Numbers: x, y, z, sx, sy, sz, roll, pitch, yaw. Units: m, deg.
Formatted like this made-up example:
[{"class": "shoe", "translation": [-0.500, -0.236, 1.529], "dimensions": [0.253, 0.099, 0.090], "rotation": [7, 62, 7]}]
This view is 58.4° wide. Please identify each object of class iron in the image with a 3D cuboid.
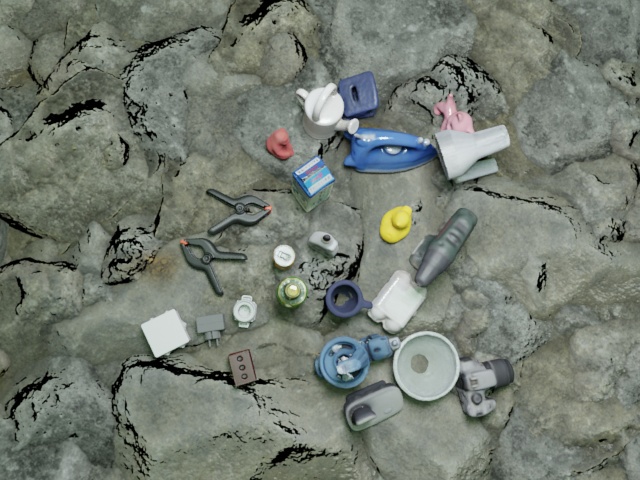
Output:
[{"class": "iron", "translation": [0.192, -0.243, 1.461], "dimensions": [0.258, 0.141, 0.119], "rotation": [0, 82, -4]}]

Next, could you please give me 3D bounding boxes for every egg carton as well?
[{"class": "egg carton", "translation": [0.196, 0.157, 1.443], "dimensions": [0.107, 0.069, 0.150], "rotation": [38, 81, 1]}]

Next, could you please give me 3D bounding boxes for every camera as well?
[{"class": "camera", "translation": [0.413, 0.355, 1.417], "dimensions": [0.137, 0.100, 0.143], "rotation": [-11, 83, -6]}]

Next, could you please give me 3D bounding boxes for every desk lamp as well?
[{"class": "desk lamp", "translation": [0.372, -0.220, 1.435], "dimensions": [0.203, 0.213, 0.118], "rotation": [-16, 83, -6]}]

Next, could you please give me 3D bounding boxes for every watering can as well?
[{"class": "watering can", "translation": [0.017, -0.327, 1.432], "dimensions": [0.173, 0.194, 0.101], "rotation": [13, 81, -2]}]

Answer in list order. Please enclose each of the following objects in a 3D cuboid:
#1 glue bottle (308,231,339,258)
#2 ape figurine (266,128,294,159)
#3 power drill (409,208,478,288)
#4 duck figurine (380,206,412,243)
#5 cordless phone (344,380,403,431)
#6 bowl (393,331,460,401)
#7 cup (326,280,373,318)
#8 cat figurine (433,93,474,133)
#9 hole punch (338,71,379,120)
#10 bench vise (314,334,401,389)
[{"class": "glue bottle", "translation": [0.013, 0.005, 1.397], "dimensions": [0.078, 0.173, 0.037], "rotation": [32, 81, 1]}, {"class": "ape figurine", "translation": [-0.100, -0.252, 1.465], "dimensions": [0.076, 0.092, 0.078], "rotation": [11, 81, -2]}, {"class": "power drill", "translation": [0.287, 0.029, 1.397], "dimensions": [0.075, 0.208, 0.230], "rotation": [37, 81, 2]}, {"class": "duck figurine", "translation": [0.199, -0.044, 1.462], "dimensions": [0.077, 0.086, 0.105], "rotation": [35, 81, 1]}, {"class": "cordless phone", "translation": [0.133, 0.399, 1.347], "dimensions": [0.147, 0.185, 0.094], "rotation": [-26, 85, -7]}, {"class": "bowl", "translation": [0.257, 0.310, 1.424], "dimensions": [0.167, 0.074, 0.167], "rotation": [1, 82, -4]}, {"class": "cup", "translation": [0.070, 0.150, 1.421], "dimensions": [0.118, 0.095, 0.092], "rotation": [14, 81, -2]}, {"class": "cat figurine", "translation": [0.354, -0.320, 1.496], "dimensions": [0.067, 0.117, 0.128], "rotation": [-16, 84, -6]}, {"class": "hole punch", "translation": [0.098, -0.374, 1.497], "dimensions": [0.101, 0.091, 0.109], "rotation": [-11, 83, -6]}, {"class": "bench vise", "translation": [0.087, 0.266, 1.344], "dimensions": [0.207, 0.219, 0.121], "rotation": [-37, 86, -8]}]
